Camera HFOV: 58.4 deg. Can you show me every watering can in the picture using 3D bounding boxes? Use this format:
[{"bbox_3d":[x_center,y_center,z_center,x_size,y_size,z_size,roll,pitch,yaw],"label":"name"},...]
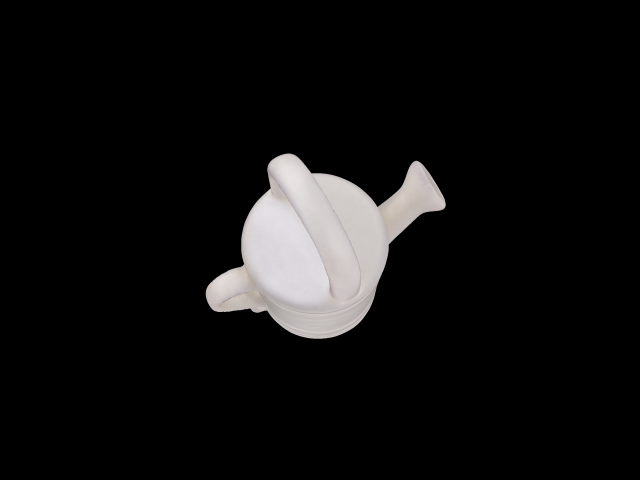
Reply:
[{"bbox_3d":[0.003,0.000,0.401,0.101,0.194,0.173,40,76,12],"label":"watering can"}]
